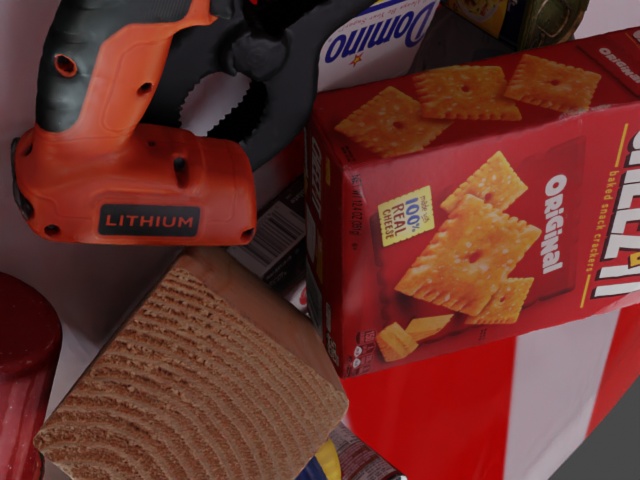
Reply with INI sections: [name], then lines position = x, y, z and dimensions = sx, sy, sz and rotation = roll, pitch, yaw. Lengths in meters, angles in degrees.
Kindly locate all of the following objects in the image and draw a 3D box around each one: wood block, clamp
[wood block]
position = -0.055, 0.063, 0.506
dimensions = 0.091, 0.090, 0.206
rotation = -52, -174, 0
[clamp]
position = -0.039, -0.096, 0.466
dimensions = 0.164, 0.036, 0.210
rotation = 15, 125, -35

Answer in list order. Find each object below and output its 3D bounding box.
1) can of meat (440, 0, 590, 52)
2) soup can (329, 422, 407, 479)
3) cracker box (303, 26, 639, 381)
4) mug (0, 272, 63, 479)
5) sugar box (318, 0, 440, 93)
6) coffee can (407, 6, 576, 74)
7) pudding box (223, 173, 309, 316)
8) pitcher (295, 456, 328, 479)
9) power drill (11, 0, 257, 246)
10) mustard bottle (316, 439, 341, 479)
[can of meat]
position = 0.102, -0.159, 0.579
dimensions = 0.057, 0.084, 0.102
rotation = -36, 151, -27
[soup can]
position = 0.011, 0.183, 0.862
dimensions = 0.068, 0.102, 0.068
rotation = -38, 151, -25
[cracker box]
position = 0.101, -0.018, 0.586
dimensions = 0.213, 0.072, 0.164
rotation = -12, 136, -12
[mug]
position = -0.155, 0.059, 0.466
dimensions = 0.117, 0.093, 0.082
rotation = -62, 172, -63
[sugar box]
position = 0.036, -0.158, 0.520
dimensions = 0.093, 0.048, 0.176
rotation = -19, 139, -47
[coffee can]
position = 0.123, -0.086, 0.687
dimensions = 0.103, 0.103, 0.140
rotation = -52, 154, 2
[pudding box]
position = -0.004, 0.001, 0.670
dimensions = 0.113, 0.039, 0.090
rotation = -41, 153, -18
[pitcher]
position = -0.101, 0.203, 0.609
dimensions = 0.243, 0.145, 0.149
rotation = -21, 161, 9
[power drill]
position = -0.042, -0.083, 0.412
dimensions = 0.184, 0.057, 0.188
rotation = 3, 130, -20
[mustard bottle]
position = -0.069, 0.211, 0.750
dimensions = 0.191, 0.058, 0.096
rotation = -36, 150, -32
